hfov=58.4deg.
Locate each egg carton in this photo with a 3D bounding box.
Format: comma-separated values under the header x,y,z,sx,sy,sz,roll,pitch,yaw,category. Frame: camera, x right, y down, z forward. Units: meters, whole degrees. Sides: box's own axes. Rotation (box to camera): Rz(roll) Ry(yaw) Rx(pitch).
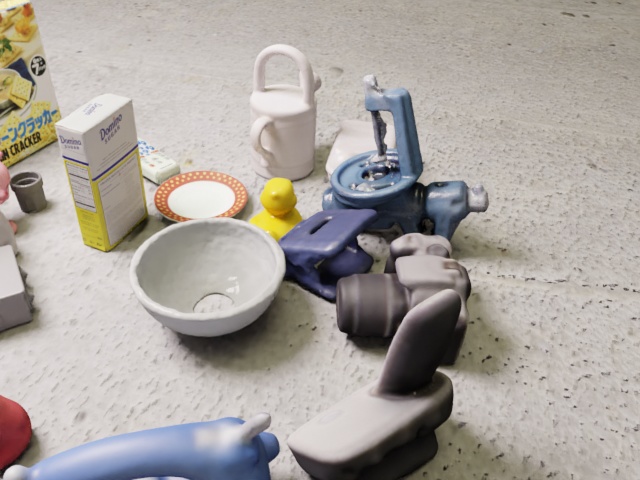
x,y,z,sx,sy,sz,roll,pitch,yaw,category
0.069,-0.129,0.879,0.107,0.069,0.150,8,39,5,egg carton

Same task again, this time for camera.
x,y,z,sx,sy,sz,roll,pitch,yaw,category
0.087,0.053,0.633,0.137,0.101,0.143,1,39,-4,camera

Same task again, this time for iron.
x,y,z,sx,sy,sz,roll,pitch,yaw,category
-0.149,0.187,0.415,0.258,0.141,0.118,-7,40,-13,iron

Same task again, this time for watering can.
x,y,z,sx,sy,sz,roll,pitch,yaw,category
-0.053,-0.199,0.855,0.101,0.194,0.173,5,39,1,watering can

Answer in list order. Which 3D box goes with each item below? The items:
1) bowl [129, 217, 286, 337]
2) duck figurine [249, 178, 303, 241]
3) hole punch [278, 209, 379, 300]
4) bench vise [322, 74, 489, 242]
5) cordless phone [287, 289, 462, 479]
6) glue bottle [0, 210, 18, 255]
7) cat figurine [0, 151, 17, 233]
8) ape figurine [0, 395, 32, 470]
x,y,z,sx,sy,sz,roll,pitch,yaw,category
-0.121,0.051,0.637,0.167,0.075,0.167,3,39,-2,bowl
-0.056,-0.037,0.742,0.077,0.086,0.104,9,39,6,duck figurine
0.006,0.002,0.696,0.100,0.091,0.109,26,44,25,hole punch
0.110,-0.098,0.727,0.207,0.220,0.121,2,39,-2,bench vise
0.049,0.123,0.478,0.148,0.185,0.093,-26,48,-31,cordless phone
-0.400,-0.038,0.643,0.037,0.173,0.078,24,43,23,glue bottle
-0.432,-0.053,0.703,0.067,0.118,0.128,27,44,25,cat figurine
-0.291,0.154,0.482,0.076,0.092,0.077,-9,41,-15,ape figurine
